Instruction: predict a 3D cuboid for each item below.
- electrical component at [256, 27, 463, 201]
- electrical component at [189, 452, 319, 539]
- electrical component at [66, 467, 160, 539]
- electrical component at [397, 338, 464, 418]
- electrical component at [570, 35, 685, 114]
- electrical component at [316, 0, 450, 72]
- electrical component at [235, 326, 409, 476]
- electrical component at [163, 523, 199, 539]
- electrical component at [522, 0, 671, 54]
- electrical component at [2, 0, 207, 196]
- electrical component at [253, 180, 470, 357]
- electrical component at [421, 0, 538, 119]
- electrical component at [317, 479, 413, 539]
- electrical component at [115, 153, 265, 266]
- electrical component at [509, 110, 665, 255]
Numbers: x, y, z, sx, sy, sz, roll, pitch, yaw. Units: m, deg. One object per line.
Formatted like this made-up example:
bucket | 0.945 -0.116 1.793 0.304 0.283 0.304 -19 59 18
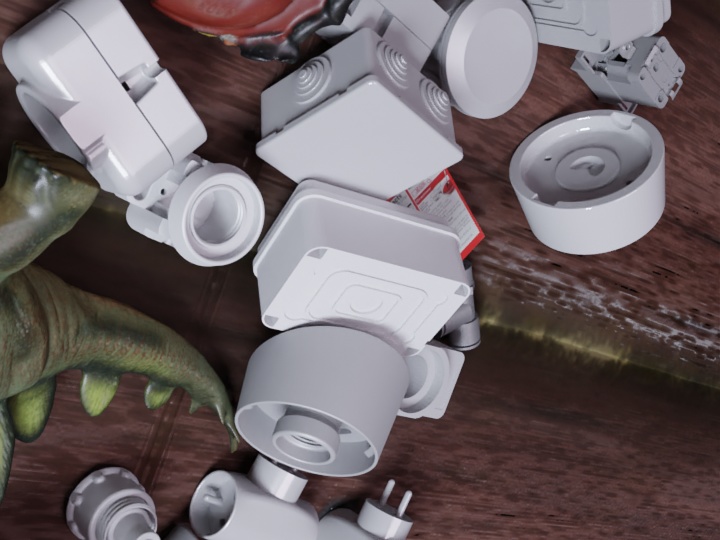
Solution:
electrical component | -0.001 -0.085 0.632 0.100 0.100 0.048 33 42 -42
electrical component | -0.060 0.145 0.699 0.077 0.044 0.079 32 85 -42
electrical component | -0.138 0.146 0.624 0.048 0.062 0.048 -15 115 -35
electrical component | 0.022 0.066 0.729 0.089 0.056 0.050 17 94 -42
electrical component | 0.199 -0.148 0.791 0.081 0.064 0.042 35 83 -42
electrical component | 0.004 -0.159 0.637 0.089 0.050 0.055 32 85 -42
electrical component | -0.025 0.082 0.657 0.099 0.099 0.064 50 45 -39
electrical component | -0.121 0.191 0.666 0.055 0.045 0.045 -34 125 -25
electrical component | 0.139 -0.190 0.694 0.057 0.113 0.078 -28 122 -26
electrical component | -0.131 -0.087 0.542 0.059 0.054 0.095 -43 118 -19
electrical component | 0.000 0.000 0.652 0.113 0.057 0.078 14 133 -26
electrical component | 0.072 -0.141 0.698 0.080 0.051 0.080 -15 115 -35
electrical component | 0.012 0.186 0.751 0.043 0.077 0.079 26 88 -42
electrical component | -0.090 -0.035 0.600 0.078 0.057 0.058 25 89 -42
electrical component | 0.166 -0.058 0.772 0.108 0.108 0.060 -42 134 -20
